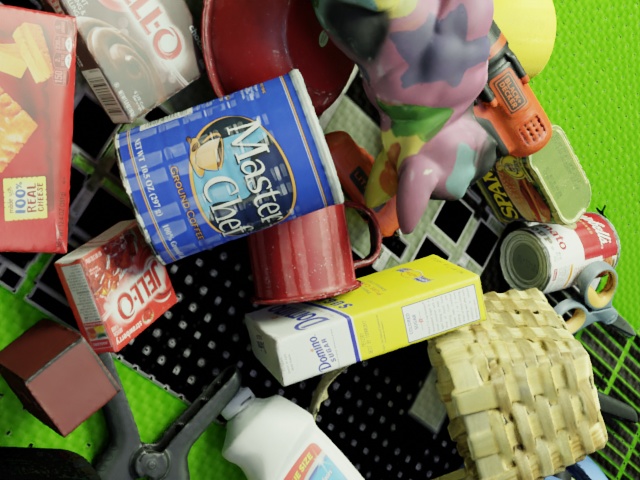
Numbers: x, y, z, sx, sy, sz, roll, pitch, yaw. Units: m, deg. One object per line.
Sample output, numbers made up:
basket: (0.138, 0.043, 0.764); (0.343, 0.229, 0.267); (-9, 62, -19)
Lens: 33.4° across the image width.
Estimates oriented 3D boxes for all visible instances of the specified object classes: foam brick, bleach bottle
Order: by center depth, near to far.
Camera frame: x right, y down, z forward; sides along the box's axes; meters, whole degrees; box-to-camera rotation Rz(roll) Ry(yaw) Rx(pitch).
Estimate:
foam brick: (-0.187, 0.095, 0.750); (0.051, 0.078, 0.053); (-40, 115, -23)
bleach bottle: (-0.004, 0.225, 0.859); (0.102, 0.068, 0.251); (-38, 89, -18)

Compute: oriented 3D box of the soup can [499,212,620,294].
soup can: (0.235, 0.014, 1.049); (0.102, 0.069, 0.068); (-12, 101, -34)

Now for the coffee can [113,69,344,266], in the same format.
coffee can: (-0.065, -0.052, 0.772); (0.140, 0.103, 0.103); (-19, 108, 0)

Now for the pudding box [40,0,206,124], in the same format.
pudding box: (-0.140, -0.154, 0.782); (0.089, 0.039, 0.113); (-40, 117, -28)

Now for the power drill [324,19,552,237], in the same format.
power drill: (0.086, -0.107, 0.897); (0.187, 0.057, 0.184); (-37, 112, 0)

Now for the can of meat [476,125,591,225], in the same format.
can of meat: (0.197, -0.062, 1.004); (0.057, 0.084, 0.102); (-46, 119, -23)

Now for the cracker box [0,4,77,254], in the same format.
cracker box: (-0.267, -0.076, 0.680); (0.213, 0.072, 0.164); (3, 93, -35)

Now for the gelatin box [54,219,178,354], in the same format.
gelatin box: (-0.146, 0.032, 0.780); (0.089, 0.030, 0.073); (-42, 119, -58)

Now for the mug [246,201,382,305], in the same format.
mug: (-0.006, 0.001, 0.860); (0.117, 0.093, 0.081); (-10, 96, -15)

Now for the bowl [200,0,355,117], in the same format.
bowl: (-0.018, -0.159, 0.836); (0.161, 0.055, 0.162); (-7, 100, -50)

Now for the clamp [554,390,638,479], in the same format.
clamp: (0.242, 0.172, 1.084); (0.164, 0.036, 0.210); (-51, 118, -30)

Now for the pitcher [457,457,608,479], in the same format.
pitcher: (0.228, 0.274, 0.961); (0.149, 0.243, 0.145); (45, 66, -36)

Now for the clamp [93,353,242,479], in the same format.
clamp: (-0.123, 0.164, 0.821); (0.120, 0.039, 0.171); (5, 95, -16)

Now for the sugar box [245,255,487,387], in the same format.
sugar box: (0.035, 0.062, 0.866); (0.176, 0.093, 0.048); (-14, 104, -16)

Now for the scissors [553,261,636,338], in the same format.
scissors: (0.278, 0.086, 1.091); (0.096, 0.016, 0.201); (-39, 144, -4)
